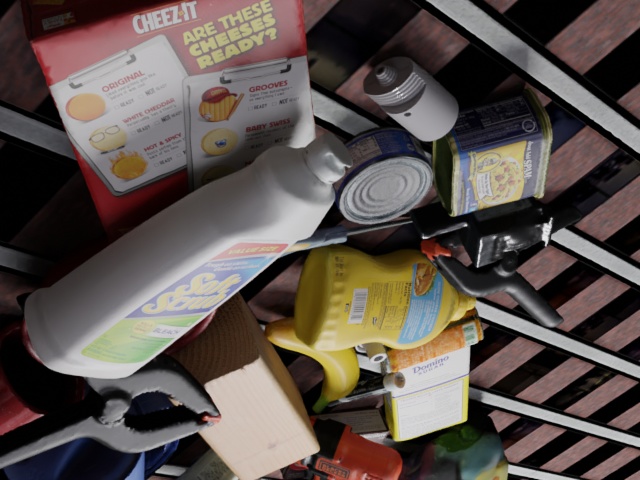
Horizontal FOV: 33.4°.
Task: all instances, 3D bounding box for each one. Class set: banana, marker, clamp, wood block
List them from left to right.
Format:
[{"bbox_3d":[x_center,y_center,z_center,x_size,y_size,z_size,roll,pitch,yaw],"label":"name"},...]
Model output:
[{"bbox_3d":[-0.180,0.136,0.864,0.209,0.036,0.165,21,108,-36],"label":"clamp"},{"bbox_3d":[-0.079,0.144,1.026,0.091,0.090,0.206,-24,143,1],"label":"wood block"},{"bbox_3d":[0.002,0.120,1.077,0.069,0.037,0.197,-42,145,-12],"label":"banana"},{"bbox_3d":[0.044,0.161,1.144,0.020,0.020,0.121,11,157,-38],"label":"marker"},{"bbox_3d":[0.174,0.027,1.013,0.171,0.120,0.039,-2,-179,-22],"label":"clamp"}]

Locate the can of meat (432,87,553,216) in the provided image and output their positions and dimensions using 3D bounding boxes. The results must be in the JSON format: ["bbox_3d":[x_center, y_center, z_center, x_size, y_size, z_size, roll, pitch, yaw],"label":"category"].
[{"bbox_3d":[0.142,-0.070,0.894,0.084,0.057,0.102,-15,144,-6],"label":"can of meat"}]

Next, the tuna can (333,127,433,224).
[{"bbox_3d":[0.050,-0.052,0.887,0.086,0.034,0.086,-14,145,-11],"label":"tuna can"}]

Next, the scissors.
[{"bbox_3d":[-0.006,0.001,0.932,0.096,0.016,0.201,-19,173,41],"label":"scissors"}]

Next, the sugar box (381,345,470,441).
[{"bbox_3d":[0.118,0.159,1.197,0.093,0.048,0.176,-16,141,-6],"label":"sugar box"}]

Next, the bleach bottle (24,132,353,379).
[{"bbox_3d":[-0.085,0.007,0.739,0.251,0.068,0.102,-36,150,23],"label":"bleach bottle"}]

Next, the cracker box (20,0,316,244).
[{"bbox_3d":[-0.090,-0.098,0.719,0.164,0.072,0.214,-17,144,-7],"label":"cracker box"}]

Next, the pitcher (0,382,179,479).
[{"bbox_3d":[-0.224,0.236,1.052,0.149,0.145,0.243,13,145,3],"label":"pitcher"}]

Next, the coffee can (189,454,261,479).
[{"bbox_3d":[-0.128,0.317,1.154,0.103,0.140,0.103,17,135,17],"label":"coffee can"}]

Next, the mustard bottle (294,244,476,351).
[{"bbox_3d":[0.071,0.055,1.007,0.191,0.058,0.096,3,102,-33],"label":"mustard bottle"}]

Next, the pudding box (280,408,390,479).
[{"bbox_3d":[0.014,0.240,1.252,0.113,0.039,0.090,-4,142,-23],"label":"pudding box"}]

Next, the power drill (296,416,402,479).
[{"bbox_3d":[-0.012,0.266,1.185,0.184,0.057,0.188,20,137,9],"label":"power drill"}]

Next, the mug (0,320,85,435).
[{"bbox_3d":[-0.271,0.120,0.908,0.082,0.093,0.117,-34,113,25],"label":"mug"}]

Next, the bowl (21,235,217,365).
[{"bbox_3d":[-0.168,0.044,0.879,0.162,0.055,0.162,-14,145,-11],"label":"bowl"}]
